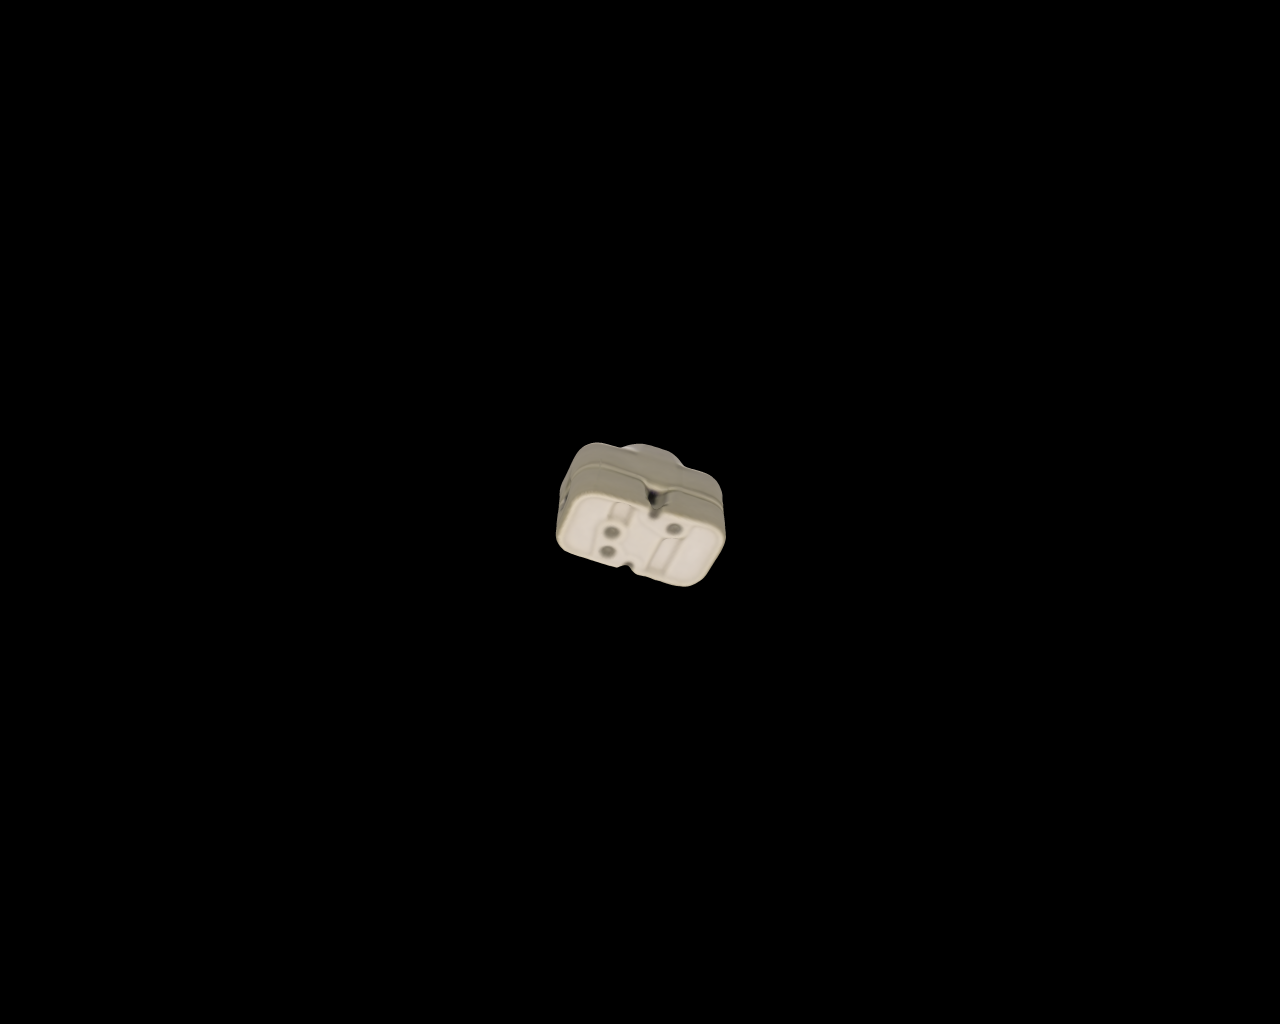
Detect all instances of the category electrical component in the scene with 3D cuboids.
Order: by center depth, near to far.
[{"bbox_3d":[0.001,-0.003,0.650,0.095,0.053,0.059,17,39,-14],"label":"electrical component"}]
